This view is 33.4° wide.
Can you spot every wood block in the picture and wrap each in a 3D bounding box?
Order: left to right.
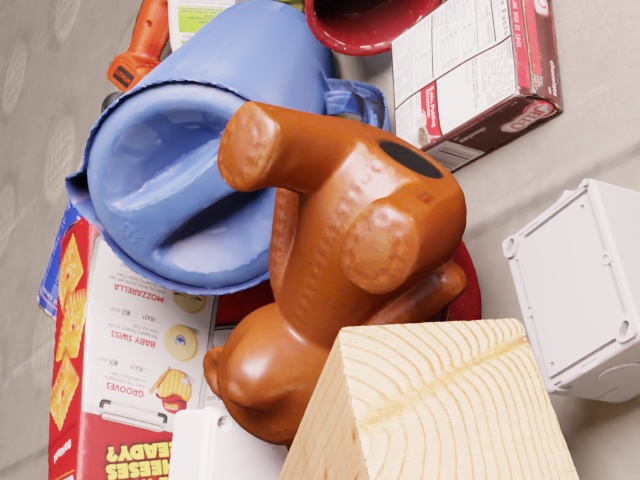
[{"bbox_3d":[0.035,0.133,0.527,0.206,0.090,0.090,108,155,-50],"label":"wood block"}]

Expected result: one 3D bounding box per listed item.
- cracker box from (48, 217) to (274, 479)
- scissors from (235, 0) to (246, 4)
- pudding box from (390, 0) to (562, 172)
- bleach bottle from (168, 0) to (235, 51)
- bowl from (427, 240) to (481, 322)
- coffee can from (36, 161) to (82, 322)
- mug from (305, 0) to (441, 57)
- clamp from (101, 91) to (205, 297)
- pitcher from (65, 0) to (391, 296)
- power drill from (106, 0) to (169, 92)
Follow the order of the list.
[{"bbox_3d":[-0.102,0.099,0.755,0.072,0.164,0.213,-34,52,52],"label":"cracker box"},{"bbox_3d":[-0.073,-0.151,0.856,0.096,0.016,0.202,-22,80,24],"label":"scissors"},{"bbox_3d":[0.088,-0.099,0.628,0.114,0.039,0.090,-27,57,51],"label":"pudding box"},{"bbox_3d":[-0.090,-0.199,0.902,0.103,0.068,0.251,8,93,26],"label":"bleach bottle"},{"bbox_3d":[0.046,0.043,0.633,0.162,0.055,0.162,-27,58,53],"label":"bowl"},{"bbox_3d":[-0.197,0.006,1.003,0.103,0.102,0.140,50,122,53],"label":"coffee can"},{"bbox_3d":[0.021,-0.189,0.697,0.093,0.117,0.081,-27,48,8],"label":"mug"},{"bbox_3d":[-0.084,-0.034,0.770,0.039,0.120,0.171,-50,52,39],"label":"clamp"},{"bbox_3d":[-0.045,-0.077,0.696,0.145,0.149,0.242,-51,10,26],"label":"pitcher"},{"bbox_3d":[-0.137,-0.221,1.029,0.185,0.057,0.188,41,113,53],"label":"power drill"}]
